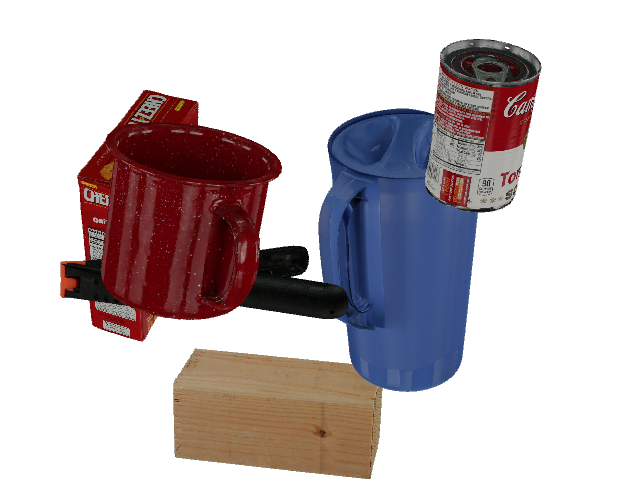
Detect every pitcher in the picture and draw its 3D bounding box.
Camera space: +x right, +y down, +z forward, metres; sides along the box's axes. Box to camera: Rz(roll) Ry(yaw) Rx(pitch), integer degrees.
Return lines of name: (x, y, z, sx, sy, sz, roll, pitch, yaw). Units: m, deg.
pitcher: (0.070, 0.018, 0.953, 0.149, 0.243, 0.145, -5, 31, -3)

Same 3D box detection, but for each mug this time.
mug: (-0.066, -0.005, 0.564, 0.093, 0.081, 0.117, -5, 27, -37)

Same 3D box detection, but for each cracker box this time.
cracker box: (-0.190, -0.026, 1.138, 0.072, 0.214, 0.164, 14, 43, 9)

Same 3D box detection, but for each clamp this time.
clamp: (-0.086, 0.031, 0.802, 0.209, 0.036, 0.165, -1, 10, -18)

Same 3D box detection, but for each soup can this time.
soup can: (0.110, -0.079, 0.741, 0.068, 0.102, 0.068, 3, 34, -2)

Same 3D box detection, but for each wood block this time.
wood block: (-0.043, 0.180, 1.120, 0.206, 0.091, 0.090, 5, 20, 8)
